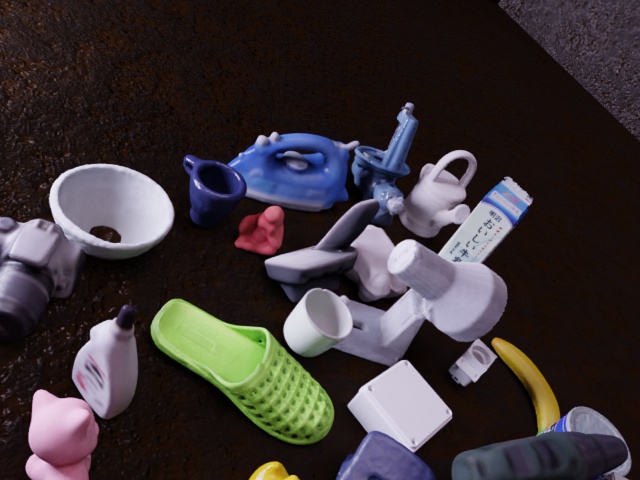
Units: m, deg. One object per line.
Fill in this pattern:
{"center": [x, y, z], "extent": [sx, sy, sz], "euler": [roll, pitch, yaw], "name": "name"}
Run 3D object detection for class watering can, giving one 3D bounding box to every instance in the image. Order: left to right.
{"center": [0.254, -0.098, 1.176], "extent": [0.101, 0.194, 0.172], "euler": [-11, 54, -41], "name": "watering can"}

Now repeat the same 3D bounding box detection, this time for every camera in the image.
{"center": [-0.367, 0.040, 0.678], "extent": [0.143, 0.100, 0.136], "euler": [19, 40, -16], "name": "camera"}

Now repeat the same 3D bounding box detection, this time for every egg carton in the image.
{"center": [0.090, 0.039, 1.016], "extent": [0.107, 0.069, 0.150], "euler": [-7, 52, -39], "name": "egg carton"}

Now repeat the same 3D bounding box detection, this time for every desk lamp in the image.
{"center": [0.144, 0.099, 0.872], "extent": [0.204, 0.213, 0.118], "euler": [19, 40, -16], "name": "desk lamp"}

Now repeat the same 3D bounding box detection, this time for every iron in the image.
{"center": [-0.053, -0.145, 1.060], "extent": [0.259, 0.141, 0.118], "euler": [4, 46, -31], "name": "iron"}

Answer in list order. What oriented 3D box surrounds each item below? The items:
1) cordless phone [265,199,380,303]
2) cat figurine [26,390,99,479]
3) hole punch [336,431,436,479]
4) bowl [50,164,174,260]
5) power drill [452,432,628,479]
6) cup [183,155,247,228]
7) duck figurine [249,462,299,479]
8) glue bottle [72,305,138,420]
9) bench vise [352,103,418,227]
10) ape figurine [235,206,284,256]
{"center": [0.008, 0.003, 0.906], "extent": [0.148, 0.185, 0.094], "euler": [-19, 60, -45], "name": "cordless phone"}
{"center": [-0.247, 0.213, 0.559], "extent": [0.067, 0.117, 0.127], "euler": [-1, 49, -35], "name": "cat figurine"}
{"center": [0.075, 0.307, 0.697], "extent": [0.108, 0.091, 0.101], "euler": [36, 38, 5], "name": "hole punch"}
{"center": [-0.300, -0.029, 0.820], "extent": [0.168, 0.074, 0.167], "euler": [19, 40, -16], "name": "bowl"}
{"center": [0.242, 0.306, 0.717], "extent": [0.230, 0.208, 0.075], "euler": [7, 44, -29], "name": "power drill"}
{"center": [-0.186, -0.074, 0.931], "extent": [0.117, 0.095, 0.092], "euler": [39, 38, 9], "name": "cup"}
{"center": [-0.042, 0.293, 0.638], "extent": [0.078, 0.086, 0.104], "euler": [11, 43, -25], "name": "duck figurine"}
{"center": [-0.226, 0.124, 0.624], "extent": [0.078, 0.173, 0.037], "euler": [42, 39, 13], "name": "glue bottle"}
{"center": [0.150, -0.146, 1.137], "extent": [0.122, 0.219, 0.207], "euler": [-2, 49, -36], "name": "bench vise"}
{"center": [-0.089, -0.020, 0.941], "extent": [0.077, 0.092, 0.076], "euler": [47, 40, 19], "name": "ape figurine"}
